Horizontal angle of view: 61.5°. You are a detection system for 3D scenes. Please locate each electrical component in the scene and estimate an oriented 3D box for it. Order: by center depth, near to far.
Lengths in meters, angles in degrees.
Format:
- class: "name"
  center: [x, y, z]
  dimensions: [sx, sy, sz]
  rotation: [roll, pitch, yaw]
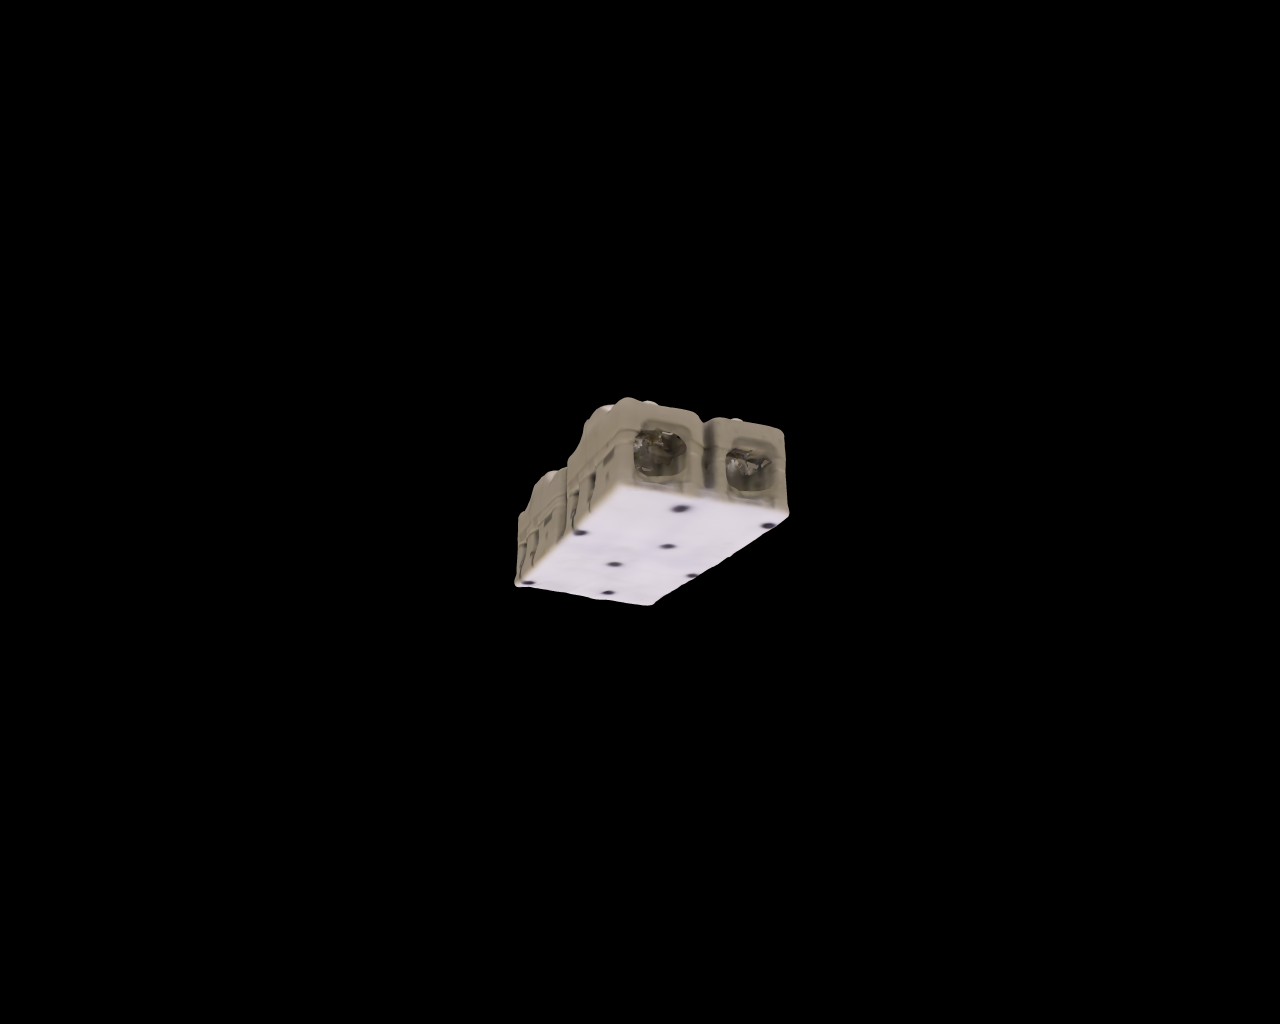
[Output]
- class: "electrical component"
  center: [0.001, -0.003, 0.650]
  dimensions: [0.105, 0.060, 0.186]
  rotation: [9, -24, -22]
